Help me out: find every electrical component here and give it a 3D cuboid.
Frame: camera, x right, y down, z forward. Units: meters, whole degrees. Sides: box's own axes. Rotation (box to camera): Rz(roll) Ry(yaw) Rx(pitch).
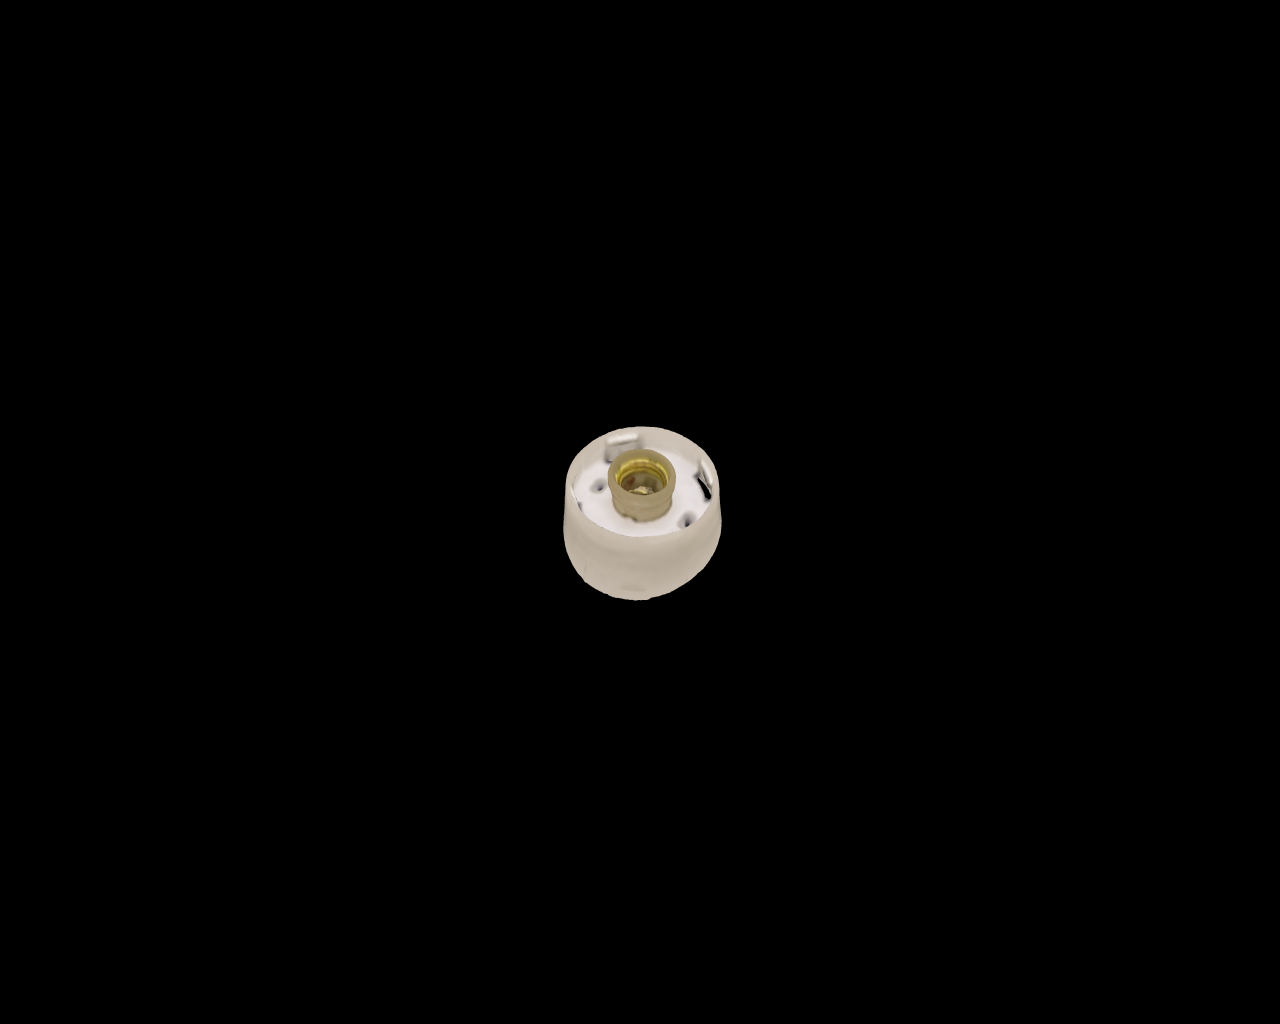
[{"bbox_3d":[0.001,-0.003,0.650,0.099,0.099,0.064,0,-40,0],"label":"electrical component"}]
